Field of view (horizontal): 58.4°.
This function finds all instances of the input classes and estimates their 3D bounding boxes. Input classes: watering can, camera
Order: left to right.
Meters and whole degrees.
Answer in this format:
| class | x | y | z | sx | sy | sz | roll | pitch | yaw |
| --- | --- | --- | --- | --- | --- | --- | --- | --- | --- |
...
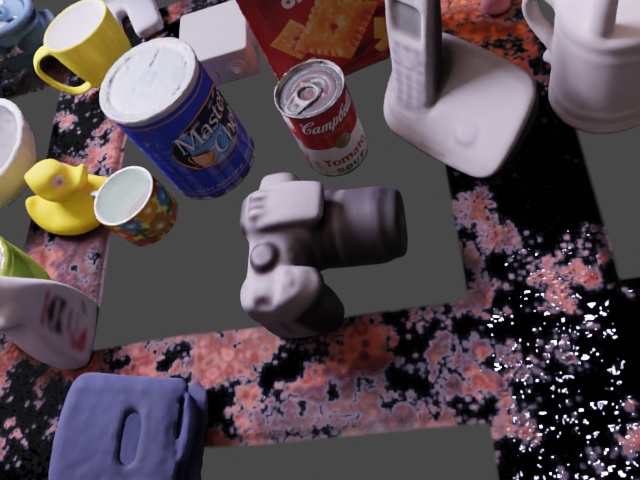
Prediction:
| class | x | y | z | sx | sy | sz | roll | pitch | yaw |
| --- | --- | --- | --- | --- | --- | --- | --- | --- | --- |
| camera | 0.005 | 0.002 | 0.504 | 0.136 | 0.101 | 0.143 | -6 | 62 | 16 |
| watering can | 0.250 | -0.182 | 0.462 | 0.172 | 0.194 | 0.101 | 7 | 66 | 22 |

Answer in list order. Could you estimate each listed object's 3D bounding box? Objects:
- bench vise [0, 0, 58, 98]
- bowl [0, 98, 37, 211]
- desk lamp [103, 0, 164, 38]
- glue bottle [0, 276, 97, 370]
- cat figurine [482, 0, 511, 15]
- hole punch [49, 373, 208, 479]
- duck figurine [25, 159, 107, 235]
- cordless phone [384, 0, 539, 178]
| class | x | y | z | sx | sy | sz | roll | pitch | yaw |
| --- | --- | --- | --- | --- | --- | --- | --- | --- | --- |
| bench vise | -0.467 | -0.276 | 0.738 | 0.121 | 0.220 | 0.207 | 26 | 74 | 28 |
| bowl | -0.413 | -0.088 | 0.707 | 0.167 | 0.075 | 0.167 | -8 | 61 | 15 |
| desk lamp | -0.316 | -0.393 | 0.751 | 0.118 | 0.214 | 0.203 | -29 | 58 | 3 |
| glue bottle | -0.272 | 0.061 | 0.524 | 0.037 | 0.173 | 0.078 | -14 | 60 | 11 |
| cat figurine | 0.208 | -0.321 | 0.594 | 0.128 | 0.118 | 0.067 | -35 | 58 | -1 |
| hole punch | -0.155 | 0.165 | 0.478 | 0.101 | 0.091 | 0.108 | -7 | 62 | 15 |
| duck figurine | -0.291 | -0.055 | 0.642 | 0.104 | 0.086 | 0.077 | -15 | 60 | 11 |
| cordless phone | 0.114 | -0.151 | 0.497 | 0.147 | 0.185 | 0.094 | 34 | 78 | 30 |
